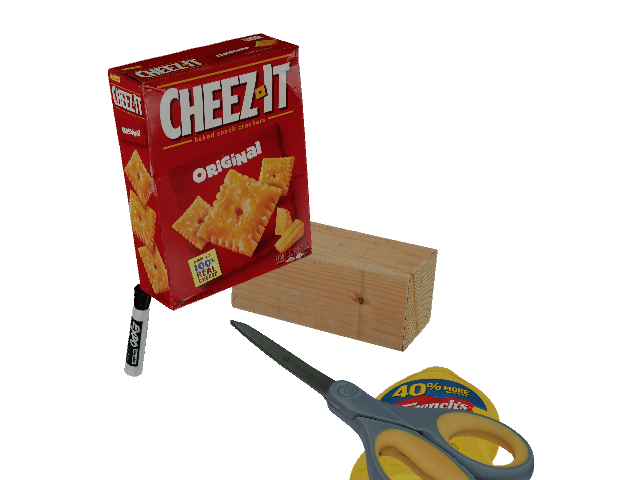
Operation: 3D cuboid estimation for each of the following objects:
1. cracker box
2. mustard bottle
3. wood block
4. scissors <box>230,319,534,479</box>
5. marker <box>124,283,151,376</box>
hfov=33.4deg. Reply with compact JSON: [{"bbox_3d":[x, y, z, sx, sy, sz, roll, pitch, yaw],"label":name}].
[{"bbox_3d":[-0.093,-0.064,0.972,0.163,0.214,0.072,-21,30,-32],"label":"cracker box"},{"bbox_3d":[0.079,0.140,0.756,0.096,0.058,0.191,-1,19,10],"label":"mustard bottle"},{"bbox_3d":[0.013,0.043,1.175,0.206,0.091,0.090,13,25,22],"label":"wood block"},{"bbox_3d":[0.034,0.086,0.574,0.096,0.016,0.202,-8,30,-27],"label":"scissors"},{"bbox_3d":[-0.190,0.093,1.115,0.020,0.121,0.020,9,35,-7],"label":"marker"}]
